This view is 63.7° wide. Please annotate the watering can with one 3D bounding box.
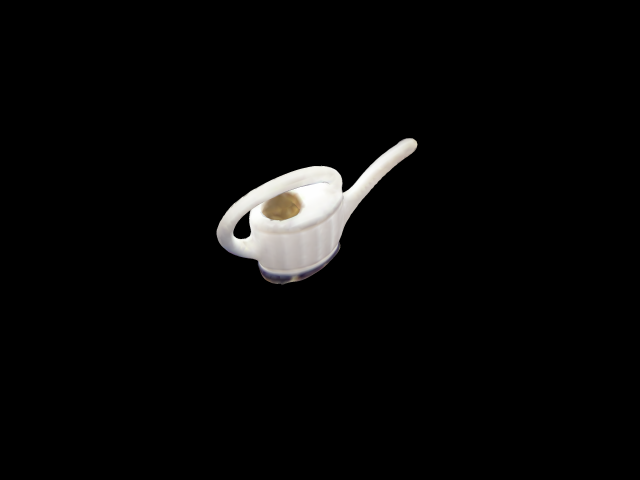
[{"bbox_3d":[0.003,-0.043,0.850,0.349,0.106,0.219,-21,-34,-15],"label":"watering can"}]
